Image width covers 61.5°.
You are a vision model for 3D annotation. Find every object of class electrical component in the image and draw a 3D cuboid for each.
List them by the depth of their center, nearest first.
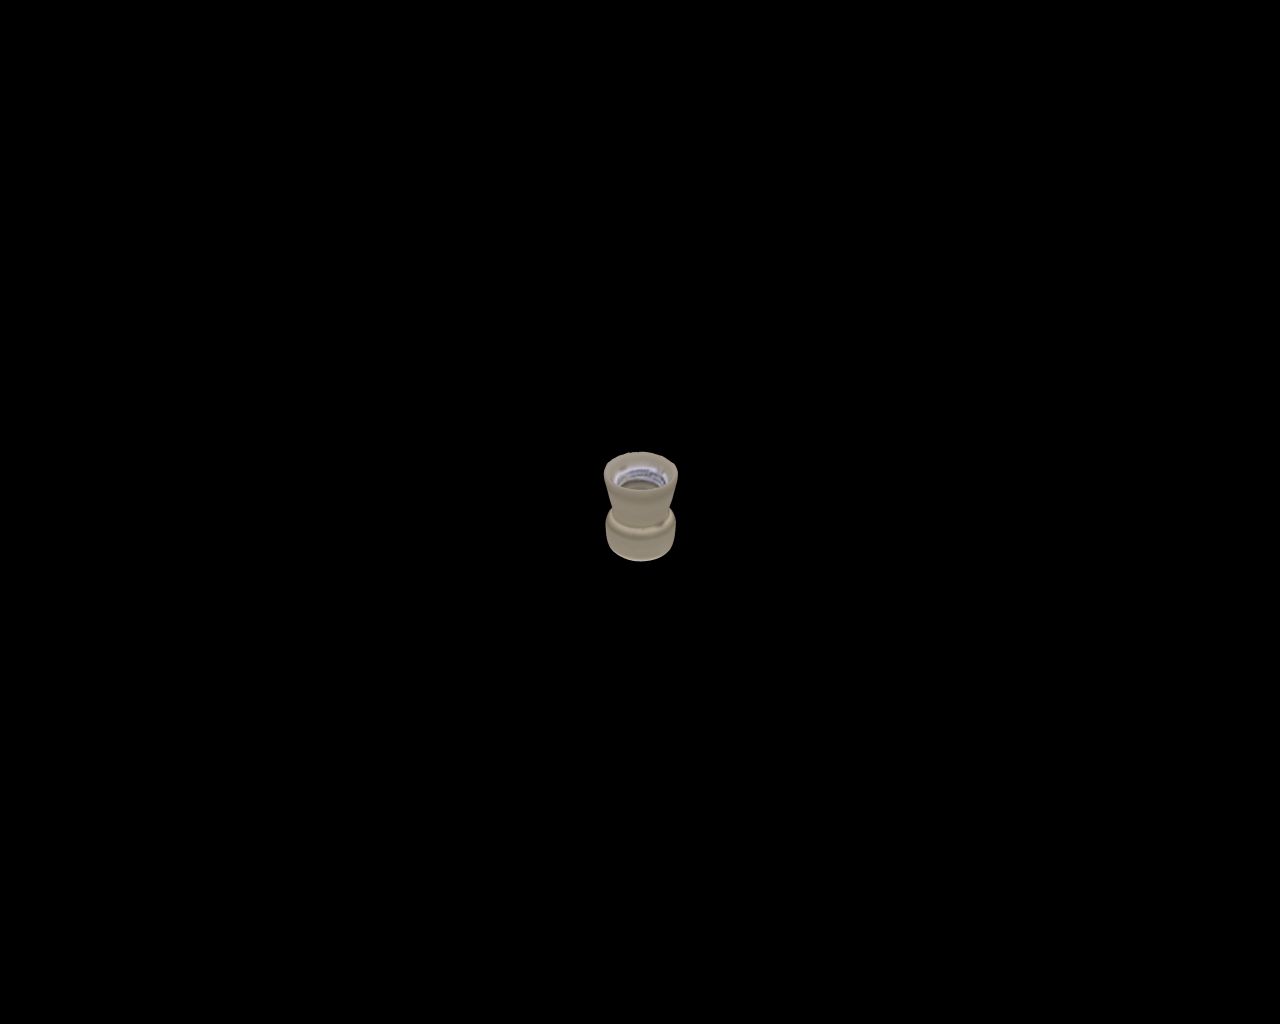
[{"bbox_3d":[0.001,-0.003,0.650,0.045,0.055,0.045,0,36,0],"label":"electrical component"}]
